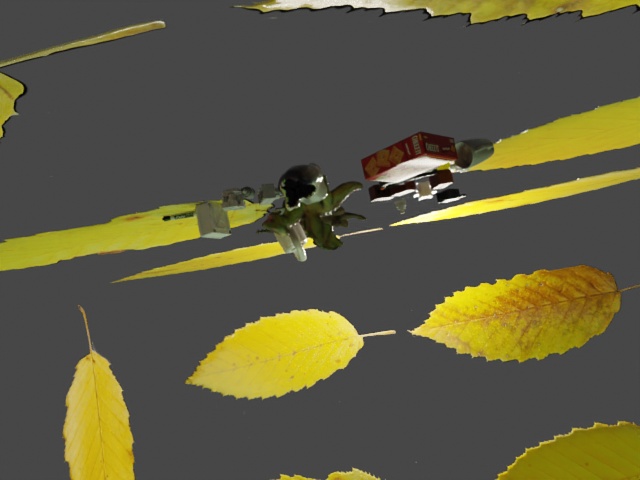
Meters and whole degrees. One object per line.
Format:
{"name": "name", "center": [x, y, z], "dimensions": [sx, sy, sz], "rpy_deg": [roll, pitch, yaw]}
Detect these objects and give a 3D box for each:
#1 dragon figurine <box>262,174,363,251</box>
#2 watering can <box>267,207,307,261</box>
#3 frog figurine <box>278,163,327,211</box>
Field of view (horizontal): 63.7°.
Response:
{"name": "dragon figurine", "center": [0.005, -0.080, 1.585], "dimensions": [0.411, 0.246, 0.120], "rpy_deg": [-2, 163, -35]}
{"name": "watering can", "center": [-0.116, -0.014, 2.001], "dimensions": [0.104, 0.225, 0.345], "rpy_deg": [-27, 174, -6]}
{"name": "frog figurine", "center": [-0.039, -0.157, 1.445], "dimensions": [0.135, 0.123, 0.162], "rpy_deg": [-59, 170, 29]}
